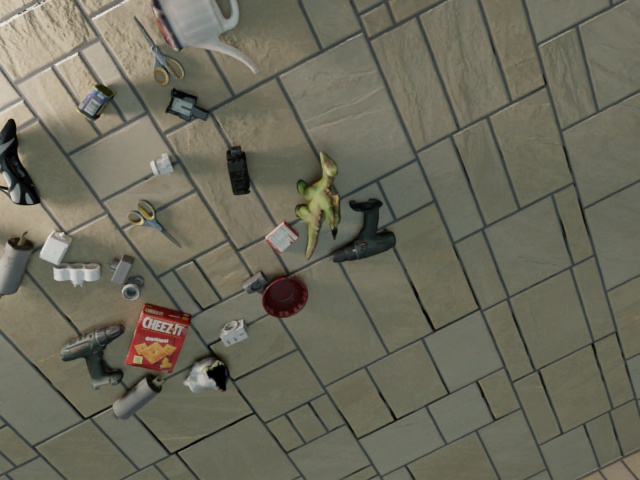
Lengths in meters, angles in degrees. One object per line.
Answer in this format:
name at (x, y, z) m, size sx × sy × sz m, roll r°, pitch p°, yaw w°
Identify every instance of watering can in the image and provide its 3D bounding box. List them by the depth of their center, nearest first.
watering can at (-0.318, -0.583, 1.406) m, size 0.224 × 0.106 × 0.342 m, roll -23°, pitch 114°, yaw 1°

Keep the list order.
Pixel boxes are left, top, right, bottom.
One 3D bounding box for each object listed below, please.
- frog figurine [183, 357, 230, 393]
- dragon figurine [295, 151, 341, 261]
frog figurine at (-0.407, 0.490, 1.853) m, size 0.136 × 0.125 × 0.157 m, roll 35°, pitch 140°, yaw -29°
dragon figurine at (0.005, -0.080, 1.599) m, size 0.122 × 0.246 × 0.404 m, roll -3°, pitch 111°, yaw -13°
